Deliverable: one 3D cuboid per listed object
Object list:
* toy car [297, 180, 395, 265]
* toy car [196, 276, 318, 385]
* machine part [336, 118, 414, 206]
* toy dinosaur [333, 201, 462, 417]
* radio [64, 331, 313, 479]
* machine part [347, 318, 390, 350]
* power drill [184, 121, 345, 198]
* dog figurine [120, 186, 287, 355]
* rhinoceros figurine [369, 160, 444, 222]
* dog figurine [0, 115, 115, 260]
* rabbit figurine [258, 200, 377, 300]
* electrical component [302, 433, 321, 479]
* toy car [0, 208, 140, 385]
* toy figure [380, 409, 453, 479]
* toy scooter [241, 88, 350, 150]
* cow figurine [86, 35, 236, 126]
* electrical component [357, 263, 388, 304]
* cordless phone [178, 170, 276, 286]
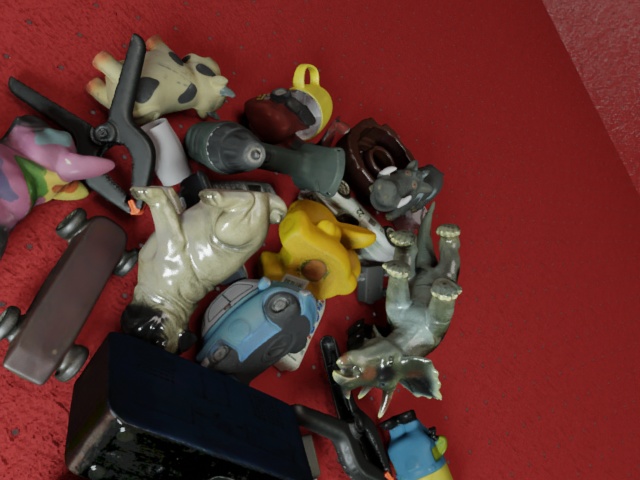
[{"bbox_3d":[0.052,-0.025,0.876,0.201,0.073,0.056,43,41,-14],"label":"toy car"},{"bbox_3d":[-0.087,0.104,0.653,0.162,0.109,0.103,-36,57,-16],"label":"toy car"},{"bbox_3d":[0.106,-0.142,1.010,0.179,0.056,0.179,20,56,-32],"label":"machine part"},{"bbox_3d":[0.150,0.094,0.808,0.131,0.192,0.405,13,28,18],"label":"toy dinosaur"},{"bbox_3d":[-0.121,0.188,0.525,0.229,0.073,0.131,30,11,-26],"label":"radio"},{"bbox_3d":[0.099,0.157,0.841,0.139,0.039,0.084,15,65,-39],"label":"machine part"},{"bbox_3d":[-0.068,-0.106,0.715,0.207,0.232,0.086,0,103,-37],"label":"power drill"},{"bbox_3d":[-0.126,0.038,0.586,0.121,0.172,0.190,-41,133,-82],"label":"dog figurine"},{"bbox_3d":[0.146,-0.084,0.897,0.190,0.112,0.073,-16,81,-51],"label":"rhinoceros figurine"},{"bbox_3d":[-0.311,-0.035,0.527,0.219,0.108,0.191,-11,73,-48],"label":"dog figurine"},{"bbox_3d":[-0.002,-0.002,0.778,0.162,0.121,0.173,12,30,-15],"label":"rabbit figurine"},{"bbox_3d":[-0.032,0.270,0.645,0.078,0.045,0.102,8,61,-38],"label":"electrical component"},{"bbox_3d":[-0.260,0.054,0.558,0.089,0.053,0.202,43,39,-30],"label":"toy car"},{"bbox_3d":[0.149,0.329,0.753,0.089,0.082,0.180,-5,68,-42],"label":"toy figure"},{"bbox_3d":[-0.030,-0.172,0.845,0.183,0.135,0.075,43,46,-14],"label":"toy scooter"},{"bbox_3d":[-0.205,-0.213,0.745,0.127,0.085,0.195,47,41,-2],"label":"cow figurine"},{"bbox_3d":[0.082,0.071,0.869,0.094,0.021,0.063,-4,100,-42],"label":"electrical component"},{"bbox_3d":[-0.107,-0.017,0.726,0.184,0.089,0.146,-10,73,-55],"label":"cordless phone"}]
